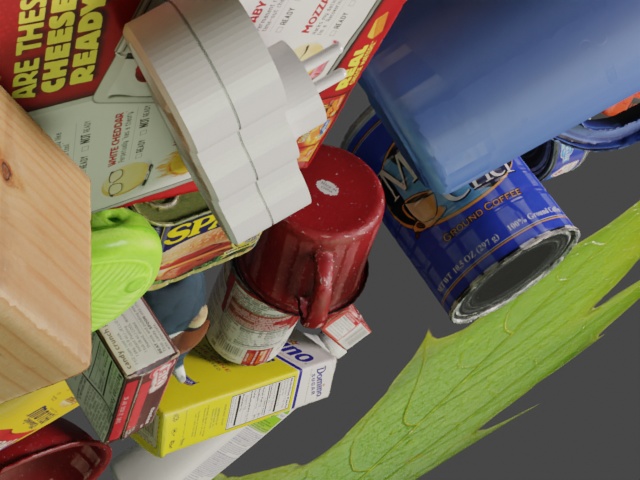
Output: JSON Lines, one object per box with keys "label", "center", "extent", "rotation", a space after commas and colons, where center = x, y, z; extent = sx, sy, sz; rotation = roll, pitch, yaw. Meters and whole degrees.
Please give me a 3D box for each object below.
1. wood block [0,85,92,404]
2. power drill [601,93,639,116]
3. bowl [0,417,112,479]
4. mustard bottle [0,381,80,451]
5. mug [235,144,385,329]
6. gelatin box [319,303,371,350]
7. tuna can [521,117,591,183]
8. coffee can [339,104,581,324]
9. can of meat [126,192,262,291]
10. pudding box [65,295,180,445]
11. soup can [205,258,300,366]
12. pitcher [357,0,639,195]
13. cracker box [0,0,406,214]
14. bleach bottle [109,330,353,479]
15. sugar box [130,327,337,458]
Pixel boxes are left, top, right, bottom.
{"label": "wood block", "center": [-0.159, -0.030, 0.309], "extent": [0.090, 0.091, 0.206], "rotation": [-20, 142, 13]}
{"label": "power drill", "center": [0.274, -0.172, 0.792], "extent": [0.188, 0.057, 0.184], "rotation": [-44, 157, 27]}
{"label": "bowl", "center": [-0.241, 0.176, 0.806], "extent": [0.162, 0.055, 0.162], "rotation": [-29, 159, -13]}
{"label": "mustard bottle", "center": [-0.220, 0.111, 0.690], "extent": [0.191, 0.058, 0.096], "rotation": [-30, 163, -8]}
{"label": "mug", "center": [-0.005, 0.001, 0.695], "extent": [0.093, 0.117, 0.082], "rotation": [6, 143, -8]}
{"label": "gelatin box", "center": [0.003, 0.043, 0.846], "extent": [0.030, 0.073, 0.089], "rotation": [-35, 158, 2]}
{"label": "tuna can", "center": [0.153, -0.085, 0.768], "extent": [0.033, 0.086, 0.086], "rotation": [-20, 156, -25]}
{"label": "coffee can", "center": [0.092, -0.029, 0.721], "extent": [0.102, 0.140, 0.103], "rotation": [-29, 159, -13]}
{"label": "can of meat", "center": [-0.073, -0.022, 0.618], "extent": [0.101, 0.057, 0.084], "rotation": [-22, 159, -28]}
{"label": "pudding box", "center": [-0.129, 0.048, 0.607], "extent": [0.039, 0.113, 0.090], "rotation": [-26, 159, -33]}
{"label": "soup can", "center": [-0.044, 0.041, 0.780], "extent": [0.068, 0.068, 0.102], "rotation": [-21, 156, -30]}
{"label": "pitcher", "center": [0.145, -0.122, 0.605], "extent": [0.243, 0.149, 0.145], "rotation": [-32, 171, 4]}
{"label": "cracker box", "center": [-0.069, -0.090, 0.452], "extent": [0.213, 0.072, 0.164], "rotation": [-15, 151, -38]}
{"label": "bleach bottle", "center": [-0.076, 0.167, 1.022], "extent": [0.251, 0.068, 0.102], "rotation": [-37, 161, 1]}
{"label": "sugar box", "center": [-0.080, 0.105, 0.829], "extent": [0.175, 0.093, 0.048], "rotation": [-16, 126, -43]}
